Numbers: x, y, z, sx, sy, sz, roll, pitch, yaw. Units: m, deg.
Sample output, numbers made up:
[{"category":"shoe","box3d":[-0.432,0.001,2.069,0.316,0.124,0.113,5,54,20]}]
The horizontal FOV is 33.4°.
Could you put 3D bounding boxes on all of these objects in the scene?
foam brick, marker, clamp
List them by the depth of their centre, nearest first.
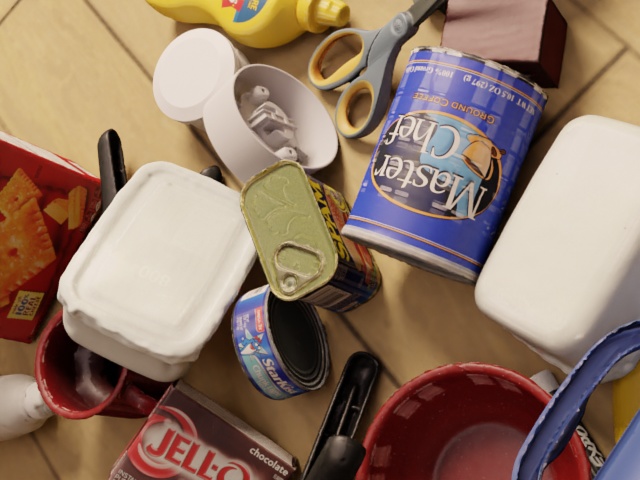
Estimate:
[{"category":"marker","box3d":[0.175,0.141,0.701,0.020,0.020,0.121,-37,64,16]},{"category":"clamp","box3d":[-0.007,0.184,0.748,0.036,0.164,0.210,23,112,2]},{"category":"foam brick","box3d":[0.132,-0.144,0.773,0.078,0.053,0.051,6,81,29]},{"category":"clamp","box3d":[-0.167,-0.010,0.907,0.120,0.039,0.171,30,90,26]}]

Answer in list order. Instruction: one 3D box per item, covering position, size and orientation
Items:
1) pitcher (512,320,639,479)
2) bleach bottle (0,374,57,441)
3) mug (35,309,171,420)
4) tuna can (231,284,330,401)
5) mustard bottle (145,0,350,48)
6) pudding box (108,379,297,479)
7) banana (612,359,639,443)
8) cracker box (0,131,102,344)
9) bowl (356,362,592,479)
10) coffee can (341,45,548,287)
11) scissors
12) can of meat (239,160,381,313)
[{"category":"pitcher","box3d":[0.231,0.107,0.595,0.145,0.149,0.242,17,71,56]},{"category":"bleach bottle","box3d":[-0.333,0.154,0.921,0.251,0.102,0.068,-13,77,26]},{"category":"mug","box3d":[-0.158,0.106,0.851,0.117,0.081,0.093,30,93,31]},{"category":"tuna can","box3d":[-0.029,0.074,0.788,0.034,0.086,0.086,-21,69,24]},{"category":"mustard bottle","box3d":[-0.055,-0.212,0.887,0.192,0.058,0.096,25,86,30]},{"category":"pudding box","box3d":[-0.087,0.171,0.794,0.113,0.039,0.090,34,97,-5]},{"category":"banana","box3d":[0.219,0.103,0.676,0.070,0.037,0.198,6,81,29]},{"category":"cracker box","box3d":[-0.292,-0.012,0.875,0.072,0.213,0.164,29,92,31]},{"category":"bowl","box3d":[0.107,0.165,0.710,0.162,0.055,0.162,-7,75,27]},{"category":"coffee can","box3d":[0.087,-0.050,0.746,0.103,0.102,0.140,20,87,30]},{"category":"scissors","box3d":[0.061,-0.137,0.791,0.202,0.016,0.096,-15,83,49]},{"category":"can of meat","box3d":[-0.005,0.001,0.794,0.057,0.083,0.102,-30,66,18]}]
